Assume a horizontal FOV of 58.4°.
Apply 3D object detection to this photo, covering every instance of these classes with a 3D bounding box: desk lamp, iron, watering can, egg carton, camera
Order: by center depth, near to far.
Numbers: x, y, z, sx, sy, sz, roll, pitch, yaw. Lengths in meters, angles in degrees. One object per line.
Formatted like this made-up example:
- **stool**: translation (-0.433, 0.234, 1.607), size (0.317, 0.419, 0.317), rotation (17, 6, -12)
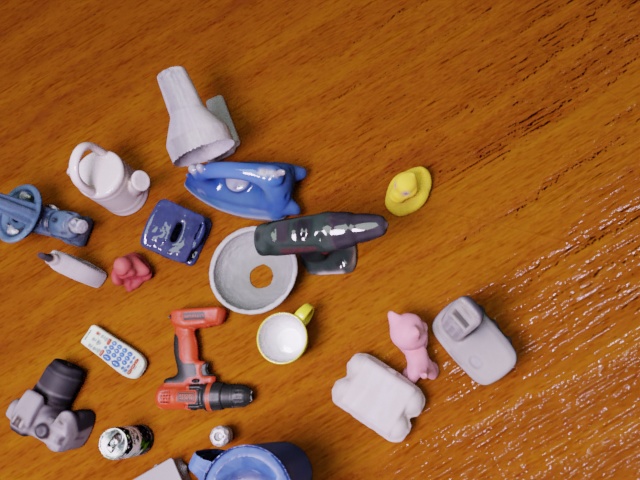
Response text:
- **egg carton**: translation (0.101, 0.270, 0.992), size (0.150, 0.069, 0.107), rotation (30, 82, 15)
- **camera**: translation (-0.490, 0.300, 1.059), size (0.143, 0.101, 0.137), rotation (24, 80, 14)
- **iron**: translation (-0.163, -0.116, 1.098), size (0.258, 0.141, 0.119), rotation (6, 76, 10)
- **desk lamp**: translation (-0.235, -0.223, 1.100), size (0.118, 0.214, 0.203), rotation (-23, 73, 2)
- **watering can**: translation (-0.412, -0.124, 1.111), size (0.172, 0.194, 0.101), rotation (-11, 74, 6)

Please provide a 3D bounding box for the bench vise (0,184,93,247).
- **bench vise**: translation (-0.558, -0.062, 1.103), size (0.207, 0.220, 0.121), rotation (-7, 74, 7)

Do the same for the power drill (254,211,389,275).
- **power drill**: translation (0.009, 0.004, 1.004), size (0.229, 0.208, 0.075), rotation (-4, 74, 8)

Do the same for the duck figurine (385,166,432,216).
- **duck figurine**: translation (0.165, -0.101, 1.073), size (0.077, 0.086, 0.104), rotation (42, 85, 17)

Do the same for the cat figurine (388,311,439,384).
- **cat figurine**: translation (0.160, 0.180, 0.982), size (0.067, 0.118, 0.128), rotation (-18, 73, 4)

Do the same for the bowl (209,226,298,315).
- **bowl**: translation (-0.118, 0.062, 1.078), size (0.167, 0.075, 0.167), rotation (-2, 75, 8)

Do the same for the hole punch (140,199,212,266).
- **hole punch**: translation (-0.278, -0.015, 1.115), size (0.101, 0.091, 0.109), rotation (19, 79, 13)

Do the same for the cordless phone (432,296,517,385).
- **cordless phone**: translation (0.258, 0.159, 0.937), size (0.094, 0.185, 0.147), rotation (-42, 73, -3)

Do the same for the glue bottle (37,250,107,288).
- **glue bottle**: translation (-0.479, 0.047, 1.087), size (0.078, 0.173, 0.037), rotation (28, 81, 15)

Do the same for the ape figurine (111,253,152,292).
- **ape figurine**: translation (-0.371, 0.057, 1.110), size (0.077, 0.092, 0.076), rotation (5, 76, 10)
